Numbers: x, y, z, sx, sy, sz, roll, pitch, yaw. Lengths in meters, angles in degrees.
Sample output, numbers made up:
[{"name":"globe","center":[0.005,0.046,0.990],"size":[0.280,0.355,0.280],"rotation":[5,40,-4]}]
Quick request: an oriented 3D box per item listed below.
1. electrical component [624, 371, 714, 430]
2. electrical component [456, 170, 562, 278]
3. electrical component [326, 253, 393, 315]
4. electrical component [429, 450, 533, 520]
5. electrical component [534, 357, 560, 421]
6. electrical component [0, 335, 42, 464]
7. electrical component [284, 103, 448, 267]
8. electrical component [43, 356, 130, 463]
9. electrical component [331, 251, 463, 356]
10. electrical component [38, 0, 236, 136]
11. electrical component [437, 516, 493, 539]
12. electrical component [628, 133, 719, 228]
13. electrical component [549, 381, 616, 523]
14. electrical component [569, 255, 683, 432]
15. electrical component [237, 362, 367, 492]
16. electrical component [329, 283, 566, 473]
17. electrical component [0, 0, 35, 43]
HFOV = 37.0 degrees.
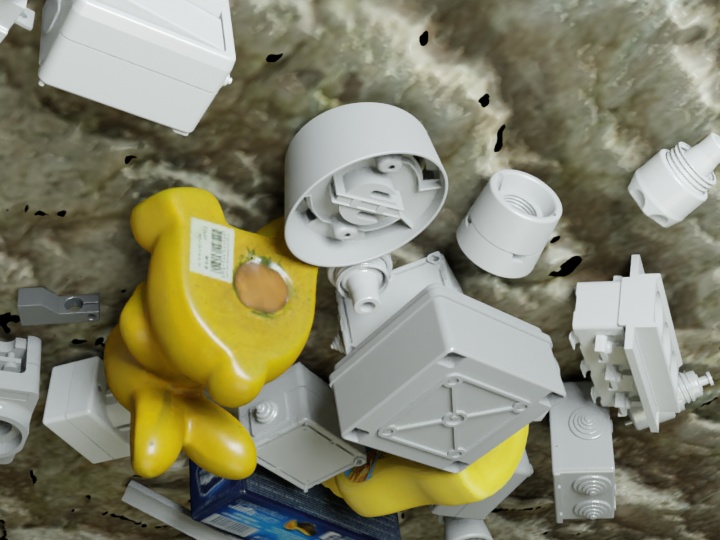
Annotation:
[{"name":"electrical component","center":[0.250,0.102,0.881],"size":[0.078,0.040,0.040],"rotation":[-22,138,12]},{"name":"electrical component","center":[0.096,-0.030,0.683],"size":[0.055,0.055,0.047],"rotation":[8,132,-21]},{"name":"electrical component","center":[0.000,0.000,0.688],"size":[0.048,0.062,0.048],"rotation":[-7,139,-6]},{"name":"electrical component","center":[0.094,0.155,0.888],"size":[0.061,0.061,0.096],"rotation":[12,134,-25]},{"name":"electrical component","center":[0.126,0.088,0.833],"size":[0.066,0.048,0.055],"rotation":[1,146,-14]},{"name":"electrical component","center":[-0.254,0.091,0.738],"size":[0.050,0.055,0.089],"rotation":[11,134,-25]},{"name":"electrical component","center":[0.002,-0.048,0.632],"size":[0.099,0.064,0.099],"rotation":[-7,139,-6]},{"name":"electrical component","center":[-0.171,0.096,0.762],"size":[0.077,0.047,0.065],"rotation":[-14,140,16]},{"name":"electrical component","center":[0.028,0.042,0.743],"size":[0.096,0.061,0.061],"rotation":[-21,139,11]},{"name":"electrical component","center":[-0.102,-0.116,0.531],"size":[0.096,0.061,0.061],"rotation":[17,132,-29]},{"name":"electrical component","center":[0.093,0.227,0.975],"size":[0.045,0.055,0.045],"rotation":[-7,139,-6]},{"name":"electrical component","center":[0.205,-0.060,0.683],"size":[0.043,0.043,0.062],"rotation":[23,128,-33]},{"name":"electrical component","center":[0.180,0.146,0.872],"size":[0.048,0.099,0.099],"rotation":[-3,140,10]},{"name":"electrical component","center":[0.198,0.057,0.797],"size":[0.063,0.078,0.121],"rotation":[-3,144,24]},{"name":"electrical component","center":[-0.048,0.114,0.808],"size":[0.062,0.061,0.096],"rotation":[-30,136,20]},{"name":"electrical component","center":[0.055,0.073,0.691],"size":[0.109,0.056,0.109],"rotation":[23,129,-34]},{"name":"electrical component","center":[-0.179,-0.138,0.503],"size":[0.066,0.048,0.055],"rotation":[25,135,-35]}]
